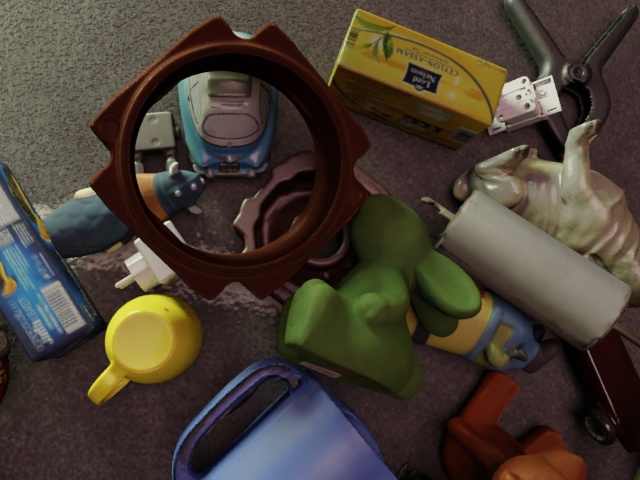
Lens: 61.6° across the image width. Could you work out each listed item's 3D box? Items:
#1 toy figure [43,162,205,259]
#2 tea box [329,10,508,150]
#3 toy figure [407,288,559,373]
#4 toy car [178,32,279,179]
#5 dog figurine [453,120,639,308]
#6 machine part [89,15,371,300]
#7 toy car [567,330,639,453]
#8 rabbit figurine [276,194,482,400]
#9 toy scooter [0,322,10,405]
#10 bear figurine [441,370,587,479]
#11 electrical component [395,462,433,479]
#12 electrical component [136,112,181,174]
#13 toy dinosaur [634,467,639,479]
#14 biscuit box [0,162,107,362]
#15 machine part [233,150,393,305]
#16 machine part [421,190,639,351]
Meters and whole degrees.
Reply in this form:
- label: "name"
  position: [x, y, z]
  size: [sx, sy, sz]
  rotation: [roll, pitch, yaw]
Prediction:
- label: "toy figure"
  position: [-0.191, -0.033, 0.535]
  size: [0.154, 0.064, 0.058]
  rotation: [-25, 51, -15]
- label: "tea box"
  position: [0.098, -0.166, 0.578]
  size: [0.170, 0.098, 0.068]
  rotation: [21, 80, -7]
- label: "toy figure"
  position: [0.151, 0.085, 0.559]
  size: [0.180, 0.082, 0.089]
  rotation: [29, 80, -6]
- label: "toy car"
  position: [-0.094, -0.147, 0.545]
  size: [0.109, 0.103, 0.161]
  rotation: [1, 80, -7]
- label: "dog figurine"
  position: [0.249, -0.008, 0.565]
  size: [0.121, 0.172, 0.190]
  rotation: [-13, 86, -53]
- label: "machine part"
  position: [-0.073, -0.065, 0.460]
  size: [0.201, 0.087, 0.201]
  rotation: [-43, 106, -7]
- label: "toy car"
  position: [0.304, 0.125, 0.588]
  size: [0.089, 0.053, 0.202]
  rotation: [-18, 81, -17]
- label: "rabbit figurine"
  position: [0.057, 0.040, 0.470]
  size: [0.159, 0.121, 0.170]
  rotation: [20, 71, 3]
- label: "toy scooter"
  position: [-0.342, 0.067, 0.475]
  size: [0.184, 0.075, 0.135]
  rotation: [38, 105, 3]
- label: "bear figurine"
  position: [0.188, 0.204, 0.488]
  size: [0.132, 0.196, 0.120]
  rotation: [-40, 86, -13]
- label: "electrical component"
  position: [0.123, 0.278, 0.499]
  size: [0.115, 0.134, 0.058]
  rotation: [41, 78, 1]
- label: "electrical component"
  position: [-0.180, -0.111, 0.567]
  size: [0.063, 0.021, 0.094]
  rotation: [-9, 82, -10]
- label: "toy dinosaur"
  position: [0.249, 0.327, 0.479]
  size: [0.105, 0.198, 0.471]
  rotation: [27, 81, -7]
- label: "biscuit box"
  position: [-0.286, 0.017, 0.512]
  size: [0.059, 0.063, 0.202]
  rotation: [-32, 88, -12]
- label: "machine part"
  position: [-0.001, -0.002, 0.561]
  size: [0.179, 0.056, 0.179]
  rotation: [1, 81, -8]
- label: "machine part"
  position: [0.202, 0.027, 0.522]
  size: [0.243, 0.079, 0.079]
  rotation: [36, 78, 16]
